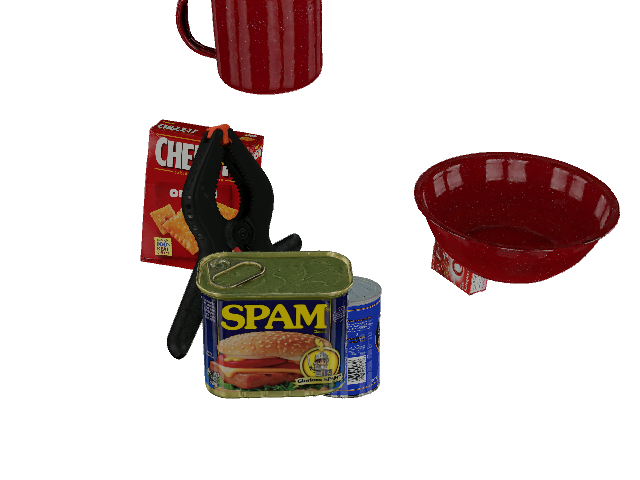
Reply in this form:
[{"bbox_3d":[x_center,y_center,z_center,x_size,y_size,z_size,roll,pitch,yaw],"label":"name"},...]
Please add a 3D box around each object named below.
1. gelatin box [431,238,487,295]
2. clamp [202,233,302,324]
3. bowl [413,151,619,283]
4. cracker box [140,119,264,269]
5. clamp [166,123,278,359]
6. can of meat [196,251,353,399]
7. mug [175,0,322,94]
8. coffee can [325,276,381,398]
[{"bbox_3d":[0.165,0.008,1.246,0.030,0.089,0.073,-13,32,-30],"label":"gelatin box"},{"bbox_3d":[-0.091,0.037,1.245,0.120,0.039,0.171,-1,40,13],"label":"clamp"},{"bbox_3d":[0.153,-0.012,0.856,0.162,0.055,0.162,1,31,-1],"label":"bowl"},{"bbox_3d":[-0.181,-0.062,1.617,0.164,0.214,0.072,10,20,6],"label":"cracker box"},{"bbox_3d":[-0.072,-0.002,0.993,0.164,0.210,0.036,-3,0,-37],"label":"clamp"},{"bbox_3d":[-0.031,0.057,0.715,0.102,0.084,0.057,0,27,-3],"label":"can of meat"},{"bbox_3d":[-0.052,-0.163,0.805,0.117,0.081,0.093,2,34,5],"label":"mug"},{"bbox_3d":[0.032,0.130,1.461,0.103,0.140,0.103,0,18,0],"label":"coffee can"}]
